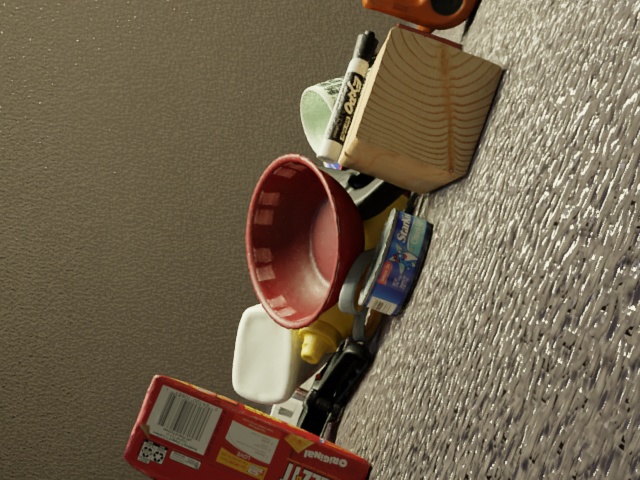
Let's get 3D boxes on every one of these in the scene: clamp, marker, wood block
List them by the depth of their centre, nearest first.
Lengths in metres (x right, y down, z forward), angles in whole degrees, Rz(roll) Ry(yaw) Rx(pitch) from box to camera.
[{"bbox_3d":[0.076,-0.099,0.885,0.206,0.090,0.091,151,139,-87],"label":"wood block"},{"bbox_3d":[0.025,-0.123,0.908,0.020,0.020,0.121,117,172,-79],"label":"marker"},{"bbox_3d":[0.000,0.167,1.037,0.164,0.036,0.210,-61,0,-1],"label":"clamp"},{"bbox_3d":[0.031,-0.052,1.064,0.172,0.039,0.120,-25,40,36],"label":"clamp"}]

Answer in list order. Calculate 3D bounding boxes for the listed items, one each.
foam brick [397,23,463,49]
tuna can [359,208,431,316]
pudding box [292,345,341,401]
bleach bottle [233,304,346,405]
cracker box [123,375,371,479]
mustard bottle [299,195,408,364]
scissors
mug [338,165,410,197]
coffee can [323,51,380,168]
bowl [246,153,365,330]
[{"bbox_3d":[0.108,-0.192,1.169,0.053,0.078,0.051,112,176,-58],"label":"foam brick"},{"bbox_3d":[0.062,0.019,0.884,0.086,0.033,0.086,-164,94,-89],"label":"tuna can"},{"bbox_3d":[-0.001,0.148,1.331,0.090,0.039,0.113,111,178,-70],"label":"pudding box"},{"bbox_3d":[-0.014,0.106,1.180,0.250,0.068,0.102,-11,-71,-70],"label":"bleach bottle"},{"bbox_3d":[-0.059,0.169,0.828,0.214,0.164,0.072,119,174,-79],"label":"cracker box"},{"bbox_3d":[0.026,0.039,1.064,0.096,0.058,0.191,-31,30,56],"label":"mustard bottle"},{"bbox_3d":[0.066,0.018,0.995,0.201,0.016,0.096,-49,-36,-48],"label":"scissors"},{"bbox_3d":[0.053,-0.050,1.194,0.117,0.081,0.093,-72,2,-48],"label":"mug"},{"bbox_3d":[0.072,-0.137,1.266,0.102,0.103,0.140,-72,2,-48],"label":"coffee can"},{"bbox_3d":[-0.006,0.001,0.989,0.162,0.055,0.162,3,94,56],"label":"bowl"}]
